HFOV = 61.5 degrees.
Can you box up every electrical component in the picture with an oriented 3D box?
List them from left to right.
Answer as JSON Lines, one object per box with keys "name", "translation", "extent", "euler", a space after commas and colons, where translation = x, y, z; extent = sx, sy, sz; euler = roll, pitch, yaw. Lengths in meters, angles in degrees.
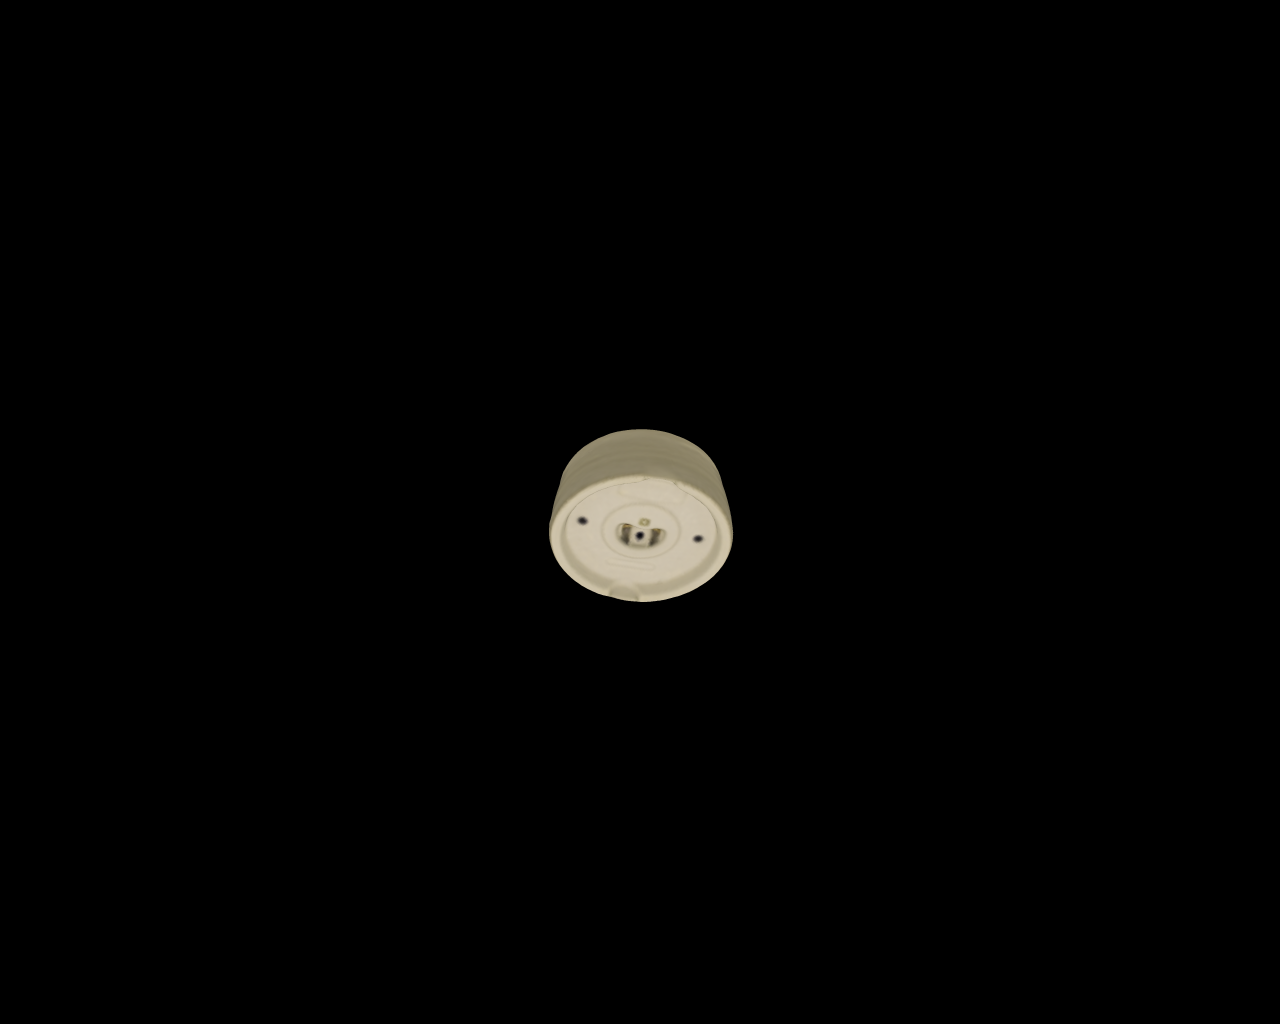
{"name": "electrical component", "translation": [0.001, -0.003, 0.650], "extent": [0.108, 0.108, 0.060], "euler": [0, 44, 0]}
